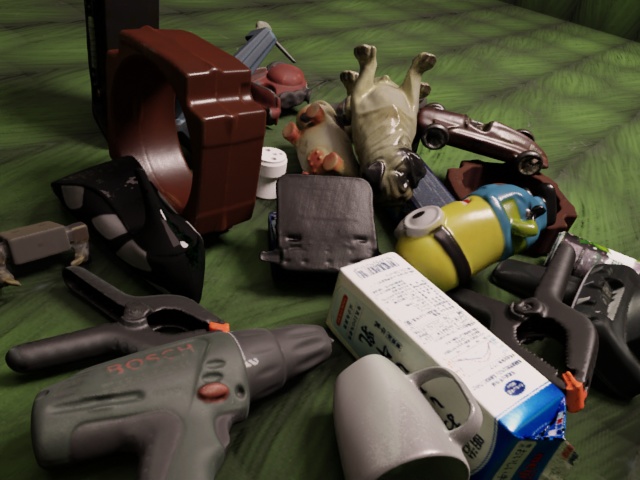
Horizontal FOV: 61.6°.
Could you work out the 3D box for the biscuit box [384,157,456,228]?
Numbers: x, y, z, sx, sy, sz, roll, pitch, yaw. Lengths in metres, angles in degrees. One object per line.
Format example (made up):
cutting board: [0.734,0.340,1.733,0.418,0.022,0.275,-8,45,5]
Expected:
biscuit box: [0.129,-0.040,0.688,0.063,0.059,0.203,-1,36,-16]

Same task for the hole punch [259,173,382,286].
hole punch: [-0.001,-0.002,0.594,0.142,0.092,0.116,4,65,-14]

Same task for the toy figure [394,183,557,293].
toy figure: [0.161,-0.006,0.552,0.180,0.082,0.089,-15,64,-16]

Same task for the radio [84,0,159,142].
radio: [-0.274,-0.258,0.741,0.073,0.229,0.131,-10,37,-32]

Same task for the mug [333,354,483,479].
mug: [0.057,0.130,0.393,0.080,0.109,0.107,36,16,-34]

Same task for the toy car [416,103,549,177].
toy car: [0.231,-0.148,0.768,0.202,0.053,0.089,16,34,1]

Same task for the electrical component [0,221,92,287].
electrical component: [-0.278,0.012,0.521,0.078,0.045,0.102,4,20,45]

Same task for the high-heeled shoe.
high-heeled shoe: [-0.205,-0.010,0.575,0.086,0.145,0.249,-30,23,-34]

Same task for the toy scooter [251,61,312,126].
toy scooter: [-0.081,-0.243,0.905,0.184,0.075,0.135,-22,46,-34]

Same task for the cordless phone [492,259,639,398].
cordless phone: [0.265,0.070,0.573,0.184,0.088,0.146,19,36,31]

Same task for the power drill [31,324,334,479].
power drill: [-0.067,0.143,0.361,0.232,0.085,0.207,-5,42,-21]

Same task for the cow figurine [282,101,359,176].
cow figurine: [0.013,-0.123,0.739,0.127,0.085,0.195,35,29,-44]

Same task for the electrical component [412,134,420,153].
electrical component: [0.121,-0.138,0.815,0.048,0.074,0.119,29,36,23]

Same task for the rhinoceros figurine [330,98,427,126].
rhinoceros figurine: [0.077,-0.204,0.868,0.190,0.073,0.112,-9,14,11]

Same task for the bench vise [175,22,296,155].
bench vise: [-0.134,-0.227,0.771,0.240,0.128,0.224,-54,31,-15]

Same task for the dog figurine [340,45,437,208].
dog figurine: [0.076,-0.123,0.686,0.121,0.190,0.172,5,-9,7]

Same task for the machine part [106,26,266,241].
machine part: [-0.152,-0.115,0.593,0.087,0.200,0.202,-19,44,-39]

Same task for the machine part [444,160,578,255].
machine part: [0.253,-0.047,0.737,0.179,0.056,0.179,7,36,-5]
